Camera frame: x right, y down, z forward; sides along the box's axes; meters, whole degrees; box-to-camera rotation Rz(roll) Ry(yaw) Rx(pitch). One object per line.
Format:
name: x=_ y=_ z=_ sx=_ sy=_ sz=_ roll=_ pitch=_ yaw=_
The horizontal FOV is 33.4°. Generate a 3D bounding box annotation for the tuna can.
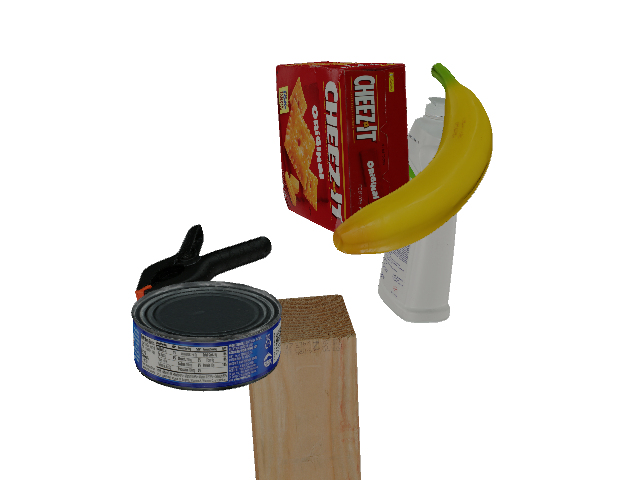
tuna can: x=-0.065 y=0.054 z=0.614 sx=0.086 sy=0.034 sz=0.086 roll=1 pitch=19 yaw=-1

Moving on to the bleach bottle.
bleach bottle: x=0.123 y=-0.038 z=1.234 sx=0.068 sy=0.251 sz=0.103 roll=-1 pitch=22 yaw=-22

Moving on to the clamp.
clamp: x=-0.137 y=0.031 z=1.208 sx=0.120 sy=0.039 sz=0.171 roll=-1 pitch=29 yaw=31

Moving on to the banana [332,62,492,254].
banana: x=0.076 y=-0.047 z=0.738 sx=0.070 sy=0.037 sz=0.197 roll=21 pitch=49 yaw=12

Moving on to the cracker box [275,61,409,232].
cracker box: x=0.018 y=-0.097 z=1.081 sx=0.072 sy=0.164 sz=0.214 roll=-7 pitch=12 yaw=-17

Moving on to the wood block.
wood block: x=-0.015 y=0.161 z=0.935 sx=0.090 sy=0.206 sz=0.091 roll=-5 pitch=21 yaw=-6
